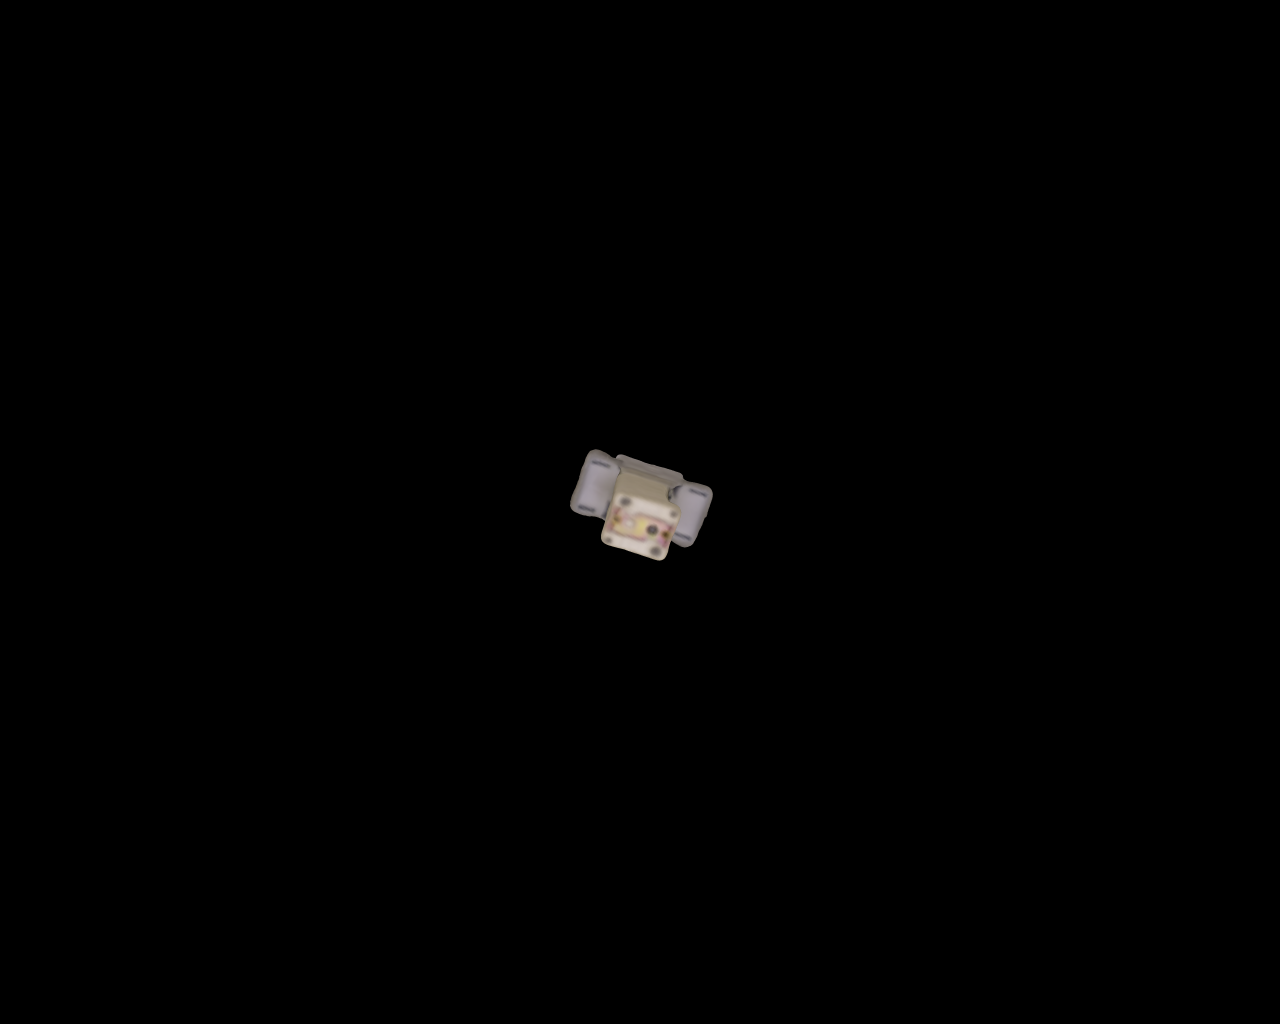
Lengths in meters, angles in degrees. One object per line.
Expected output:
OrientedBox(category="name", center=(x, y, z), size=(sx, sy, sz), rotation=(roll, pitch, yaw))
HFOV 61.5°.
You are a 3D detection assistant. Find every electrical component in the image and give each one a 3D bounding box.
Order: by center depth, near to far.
OrientedBox(category="electrical component", center=(0.001, -0.003, 0.650), size=(0.081, 0.042, 0.064), rotation=(17, 22, -7))
